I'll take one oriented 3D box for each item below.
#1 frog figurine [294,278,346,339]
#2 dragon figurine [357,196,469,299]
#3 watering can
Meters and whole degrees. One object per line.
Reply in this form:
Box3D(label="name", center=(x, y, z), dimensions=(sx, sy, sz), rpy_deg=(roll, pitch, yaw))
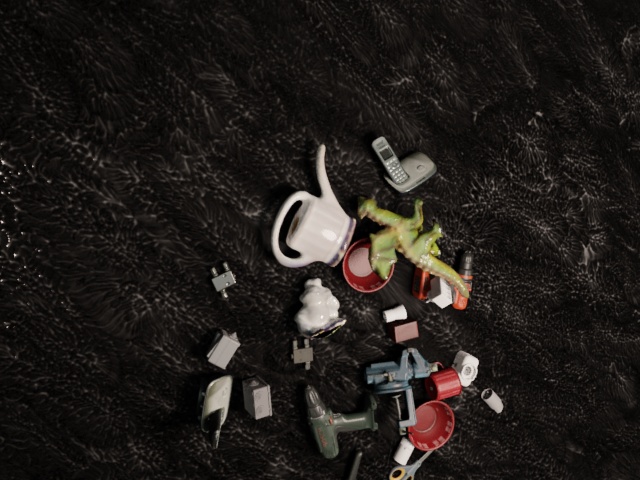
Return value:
Box3D(label="frog figurine", center=(-0.014, 0.197, 1.468), dimensions=(0.138, 0.120, 0.162), rpy_deg=(-27, 67, -5))
Box3D(label="dragon figurine", center=(0.241, 0.032, 1.470), dimensions=(0.245, 0.120, 0.414), rpy_deg=(-26, 78, -21))
Box3D(label="watering can", center=(0.004, -0.072, 1.433), dimensions=(0.223, 0.104, 0.349), rpy_deg=(27, 86, -19))
